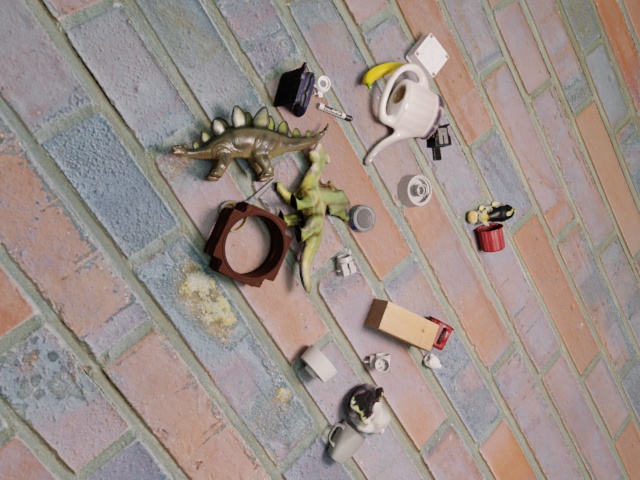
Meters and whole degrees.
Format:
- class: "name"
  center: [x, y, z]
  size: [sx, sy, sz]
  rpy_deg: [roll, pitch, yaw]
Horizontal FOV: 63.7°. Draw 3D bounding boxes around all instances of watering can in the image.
- class: "watering can"
  center: [0.270, -0.379, 1.638]
  size: [0.223, 0.105, 0.346]
  rpy_deg: [16, 96, -28]

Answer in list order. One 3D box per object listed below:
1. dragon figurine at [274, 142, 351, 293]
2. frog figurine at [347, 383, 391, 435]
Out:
- class: "dragon figurine"
  center: [0.005, -0.075, 1.492]
  size: [0.244, 0.122, 0.408]
  rpy_deg: [-15, 98, -35]
- class: "frog figurine"
  center: [0.151, 0.519, 1.570]
  size: [0.156, 0.122, 0.140]
  rpy_deg: [68, 28, -50]
